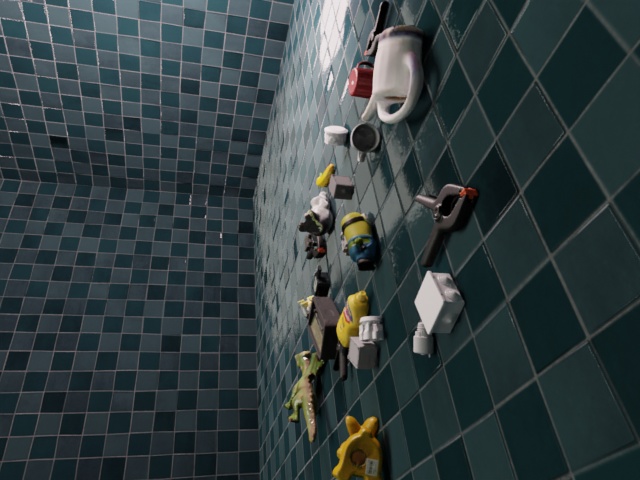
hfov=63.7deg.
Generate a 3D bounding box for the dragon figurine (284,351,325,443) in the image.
[{"bbox_3d":[-0.036,0.516,1.839,0.412,0.122,0.242,-152,75,-73],"label":"dragon figurine"}]

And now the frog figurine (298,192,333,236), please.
[{"bbox_3d":[0.006,-0.095,1.894,0.163,0.123,0.134,-50,-25,-43],"label":"frog figurine"}]

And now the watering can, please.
[{"bbox_3d":[0.171,-0.396,1.263,0.349,0.104,0.223,-152,68,-74],"label":"watering can"}]
